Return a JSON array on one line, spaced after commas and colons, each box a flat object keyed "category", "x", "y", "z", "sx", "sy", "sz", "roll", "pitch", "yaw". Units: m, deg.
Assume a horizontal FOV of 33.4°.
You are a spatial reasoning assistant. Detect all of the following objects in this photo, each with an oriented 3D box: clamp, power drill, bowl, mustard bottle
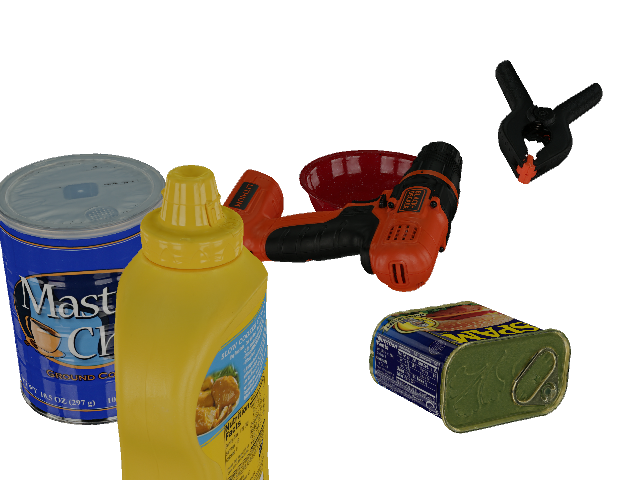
[{"category": "clamp", "x": 0.229, "y": -0.134, "z": 1.163, "sx": 0.120, "sy": 0.039, "sz": 0.171, "roll": 19, "pitch": 49, "yaw": 18}, {"category": "power drill", "x": 0.019, "y": -0.026, "z": 0.879, "sx": 0.188, "sy": 0.057, "sz": 0.184, "roll": -2, "pitch": 31, "yaw": 20}, {"category": "bowl", "x": 0.057, "y": -0.038, "z": 1.087, "sx": 0.162, "sy": 0.055, "sz": 0.162, "roll": 3, "pitch": 27, "yaw": -2}, {"category": "mustard bottle", "x": -0.053, "y": 0.060, "z": 0.454, "sx": 0.058, "sy": 0.192, "sz": 0.096, "roll": 10, "pitch": 26, "yaw": 17}]

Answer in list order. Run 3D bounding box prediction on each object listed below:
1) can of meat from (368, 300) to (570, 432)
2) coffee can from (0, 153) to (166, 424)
[{"category": "can of meat", "x": 0.094, "y": 0.077, "z": 0.686, "sx": 0.101, "sy": 0.057, "sz": 0.084, "roll": -5, "pitch": 14, "yaw": -31}, {"category": "coffee can", "x": -0.145, "y": 0.029, "z": 0.674, "sx": 0.103, "sy": 0.140, "sz": 0.103, "roll": 1, "pitch": 29, "yaw": -1}]
